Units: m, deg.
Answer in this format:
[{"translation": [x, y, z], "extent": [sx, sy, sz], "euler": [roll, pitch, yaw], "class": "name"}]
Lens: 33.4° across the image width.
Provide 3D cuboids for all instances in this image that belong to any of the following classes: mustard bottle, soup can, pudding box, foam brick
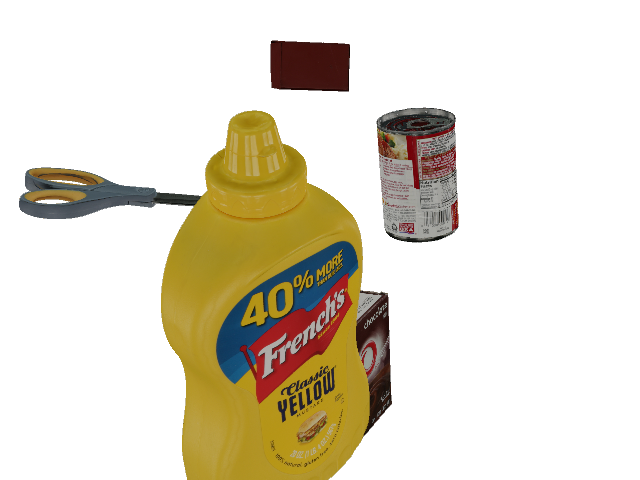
[{"translation": [-0.023, 0.031, 0.469], "extent": [0.096, 0.192, 0.058], "euler": [-28, 42, -30], "class": "mustard bottle"}, {"translation": [0.086, -0.057, 0.932], "extent": [0.068, 0.102, 0.068], "euler": [-5, 23, 2], "class": "soup can"}, {"translation": [0.006, 0.093, 0.690], "extent": [0.039, 0.090, 0.113], "euler": [11, 30, 26], "class": "pudding box"}, {"translation": [-0.012, -0.188, 1.149], "extent": [0.078, 0.051, 0.053], "euler": [0, 11, -14], "class": "foam brick"}]

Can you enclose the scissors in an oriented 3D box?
[{"translation": [-0.163, -0.031, 0.898], "extent": [0.202, 0.016, 0.096], "euler": [11, 25, 12], "class": "scissors"}]
